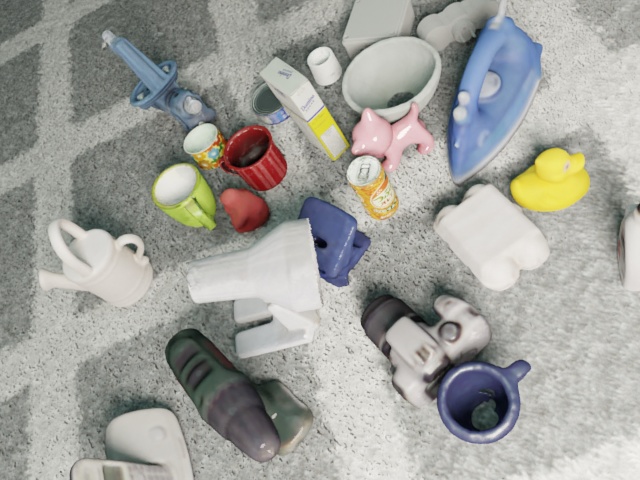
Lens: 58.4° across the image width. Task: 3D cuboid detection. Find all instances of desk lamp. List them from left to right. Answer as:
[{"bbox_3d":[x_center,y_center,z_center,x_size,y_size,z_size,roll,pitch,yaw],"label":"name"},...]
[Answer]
[{"bbox_3d":[-0.070,0.071,0.782,0.203,0.214,0.118,-18,57,14],"label":"desk lamp"}]

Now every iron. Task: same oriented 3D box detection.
[{"bbox_3d":[0.242,-0.224,0.853,0.118,0.142,0.258,17,71,30],"label":"iron"}]

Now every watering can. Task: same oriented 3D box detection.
[{"bbox_3d":[-0.381,0.037,0.950,0.173,0.195,0.100,-46,55,-5],"label":"watering can"}]

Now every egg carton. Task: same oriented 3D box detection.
[{"bbox_3d":[0.232,-0.006,0.780,0.107,0.070,0.150,-37,55,1],"label":"egg carton"}]

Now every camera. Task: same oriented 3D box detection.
[{"bbox_3d":[0.125,0.118,0.739,0.143,0.101,0.136,-44,55,-4],"label":"camera"}]

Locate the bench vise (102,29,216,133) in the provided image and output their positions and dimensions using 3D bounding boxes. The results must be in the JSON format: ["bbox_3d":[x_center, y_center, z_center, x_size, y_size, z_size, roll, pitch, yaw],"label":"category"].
[{"bbox_3d":[-0.302,-0.309,1.092,0.206,0.220,0.121,12,68,29],"label":"bench vise"}]

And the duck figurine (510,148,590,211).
[{"bbox_3d":[0.312,-0.090,0.781,0.104,0.086,0.077,-13,58,17],"label":"duck figurine"}]

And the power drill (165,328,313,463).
[{"bbox_3d":[-0.092,0.205,0.720,0.228,0.209,0.076,33,80,34],"label":"power drill"}]

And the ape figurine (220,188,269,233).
[{"bbox_3d":[-0.133,-0.057,0.956,0.076,0.092,0.078,4,65,26],"label":"ape figurine"}]

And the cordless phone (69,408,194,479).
[{"bbox_3d":[-0.258,0.289,0.762,0.094,0.186,0.147,-33,55,4],"label":"cordless phone"}]

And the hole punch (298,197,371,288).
[{"bbox_3d":[0.008,0.003,0.861,0.108,0.091,0.101,29,77,33],"label":"hole punch"}]

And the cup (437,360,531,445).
[{"bbox_3d":[0.200,0.189,0.671,0.118,0.095,0.091,-39,55,0],"label":"cup"}]

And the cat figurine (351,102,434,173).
[{"bbox_3d":[0.105,-0.168,0.896,0.127,0.118,0.067,-30,55,6],"label":"cat figurine"}]

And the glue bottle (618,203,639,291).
[{"bbox_3d":[0.367,-0.006,0.657,0.037,0.174,0.078,-7,60,20],"label":"glue bottle"}]

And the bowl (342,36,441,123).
[{"bbox_3d":[0.126,-0.256,0.963,0.167,0.075,0.167,-11,59,18],"label":"bowl"}]
